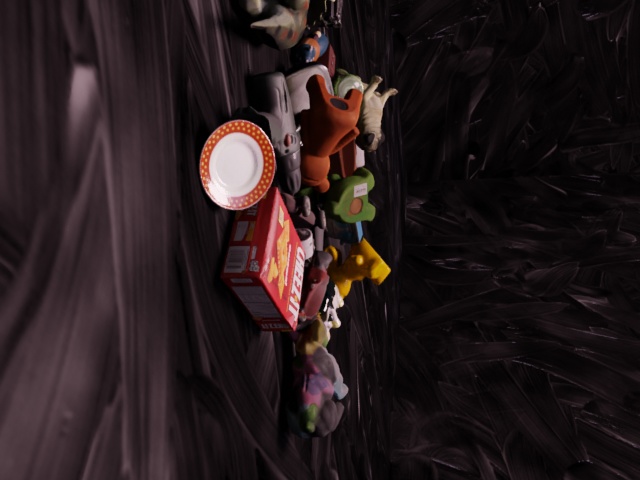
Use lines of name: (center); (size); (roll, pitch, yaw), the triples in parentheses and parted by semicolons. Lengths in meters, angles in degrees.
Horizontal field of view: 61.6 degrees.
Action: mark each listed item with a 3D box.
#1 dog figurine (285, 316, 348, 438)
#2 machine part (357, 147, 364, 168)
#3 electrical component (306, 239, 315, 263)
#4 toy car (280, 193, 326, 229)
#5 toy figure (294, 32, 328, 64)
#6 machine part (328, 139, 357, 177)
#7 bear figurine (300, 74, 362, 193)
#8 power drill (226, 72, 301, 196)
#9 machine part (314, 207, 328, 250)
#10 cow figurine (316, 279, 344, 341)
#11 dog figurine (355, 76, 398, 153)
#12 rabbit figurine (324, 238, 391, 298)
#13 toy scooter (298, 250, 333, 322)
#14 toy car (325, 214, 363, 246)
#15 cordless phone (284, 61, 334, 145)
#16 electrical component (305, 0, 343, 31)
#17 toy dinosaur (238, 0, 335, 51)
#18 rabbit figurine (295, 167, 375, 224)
dog figurine: (-0.021, 0.259, 1.077); (0.191, 0.109, 0.219); (-63, 145, -56)
machine part: (0.090, -0.301, 1.595); (0.079, 0.079, 0.243); (-55, 140, -67)
electrical component: (-0.023, 0.027, 1.195); (0.102, 0.045, 0.078); (62, 32, -61)
toy car: (-0.046, -0.053, 1.021); (0.202, 0.089, 0.053); (26, 60, -74)
toy figure: (-0.022, -0.426, 1.210); (0.154, 0.058, 0.064); (-62, 143, -53)
machine part: (0.033, -0.224, 1.356); (0.201, 0.087, 0.200); (-76, 160, -49)
bear figurine: (0.001, -0.198, 1.052); (0.195, 0.120, 0.132); (119, -21, -43)
power drill: (-0.082, -0.162, 0.914); (0.207, 0.086, 0.231); (-51, 137, -62)
machine part: (-0.003, -0.004, 1.298); (0.084, 0.039, 0.139); (72, 19, -72)
cow figurine: (0.007, 0.160, 1.258); (0.167, 0.068, 0.098); (-75, 153, -56)
dog figurine: (0.109, -0.339, 1.480); (0.121, 0.172, 0.190); (20, 86, -34)
rabbit figurine: (0.074, 0.077, 1.400); (0.162, 0.173, 0.122); (46, 7, 12)
toy scooter: (-0.028, 0.102, 1.057); (0.184, 0.075, 0.135); (128, -20, -70)
toy car: (0.055, -0.053, 1.387); (0.162, 0.103, 0.109); (-95, 176, -68)
cordless phone: (-0.048, -0.257, 1.082); (0.184, 0.089, 0.146); (-57, 149, -32)
electrical component: (-0.010, -0.521, 1.145); (0.058, 0.115, 0.134); (6, 83, -80)
toy dinosaur: (-0.062, -0.417, 0.957); (0.192, 0.131, 0.405); (70, 29, -50)
rabbit figurine: (0.019, -0.092, 1.203); (0.159, 0.170, 0.121); (-28, 123, -27)
